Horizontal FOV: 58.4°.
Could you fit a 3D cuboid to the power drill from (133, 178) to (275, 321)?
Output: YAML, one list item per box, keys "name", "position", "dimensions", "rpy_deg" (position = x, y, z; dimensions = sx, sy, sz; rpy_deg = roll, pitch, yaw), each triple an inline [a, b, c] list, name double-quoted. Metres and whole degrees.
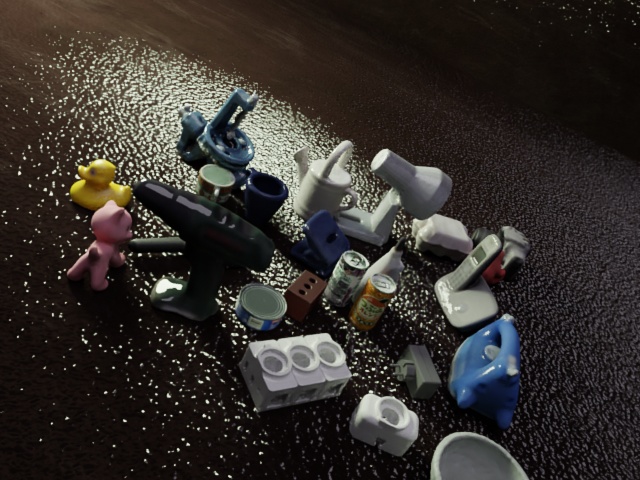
- name: "power drill"
  position: [-0.196, 0.023, 0.899]
  dimensions: [0.230, 0.208, 0.075]
  rpy_deg: [18, 35, -12]

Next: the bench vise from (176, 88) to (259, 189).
- name: "bench vise"
  position: [-0.220, -0.241, 1.223]
  dimensions: [0.207, 0.219, 0.121]
  rpy_deg: [26, 34, -1]

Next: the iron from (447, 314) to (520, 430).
- name: "iron"
  position: [0.324, 0.212, 1.057]
  dimensions: [0.118, 0.141, 0.258]
  rpy_deg: [27, 34, 1]

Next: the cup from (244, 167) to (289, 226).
- name: "cup"
  position: [-0.129, -0.087, 1.192]
  dimensions: [0.092, 0.095, 0.117]
  rpy_deg: [-14, 51, -44]

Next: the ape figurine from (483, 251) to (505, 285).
- name: "ape figurine"
  position: [0.408, 0.058, 1.362]
  dimensions: [0.076, 0.092, 0.077]
  rpy_deg: [-17, 53, -46]

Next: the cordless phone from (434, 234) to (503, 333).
- name: "cordless phone"
  position: [0.326, 0.089, 1.182]
  dimensions: [0.094, 0.185, 0.147]
  rpy_deg: [9, 38, -24]

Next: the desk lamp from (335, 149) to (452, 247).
- name: "desk lamp"
  position: [0.162, -0.092, 1.288]
  dimensions: [0.203, 0.213, 0.118]
  rpy_deg: [17, 35, -13]

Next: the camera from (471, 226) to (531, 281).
- name: "camera"
  position: [0.453, 0.009, 1.450]
  dimensions: [0.137, 0.100, 0.143]
  rpy_deg: [27, 34, 1]

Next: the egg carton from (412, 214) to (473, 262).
- name: "egg carton"
  position: [0.298, -0.008, 1.396]
  dimensions: [0.150, 0.069, 0.107]
  rpy_deg: [15, 36, -17]

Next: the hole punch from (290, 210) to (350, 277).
- name: "hole punch"
  position: [0.011, 0.004, 1.168]
  dimensions: [0.101, 0.091, 0.109]
  rpy_deg: [33, 34, 10]

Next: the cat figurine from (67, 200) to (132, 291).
- name: "cat figurine"
  position: [-0.343, -0.002, 0.916]
  dimensions: [0.067, 0.117, 0.128]
  rpy_deg: [21, 34, -8]

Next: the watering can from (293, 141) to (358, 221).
- name: "watering can"
  position: [0.012, -0.139, 1.267]
  dimensions: [0.173, 0.194, 0.101]
  rpy_deg: [24, 34, -3]

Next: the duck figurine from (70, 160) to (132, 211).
- name: "duck figurine"
  position: [-0.395, -0.105, 1.046]
  dimensions: [0.105, 0.086, 0.077]
  rpy_deg: [10, 37, -23]

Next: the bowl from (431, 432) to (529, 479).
- name: "bowl"
  position: [0.226, 0.373, 0.837]
  dimensions: [0.168, 0.074, 0.167]
  rpy_deg: [18, 35, -13]

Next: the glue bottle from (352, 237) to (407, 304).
- name: "glue bottle"
  position: [0.125, 0.061, 1.096]
  dimensions: [0.078, 0.173, 0.037]
  rpy_deg: [4, 40, -29]
